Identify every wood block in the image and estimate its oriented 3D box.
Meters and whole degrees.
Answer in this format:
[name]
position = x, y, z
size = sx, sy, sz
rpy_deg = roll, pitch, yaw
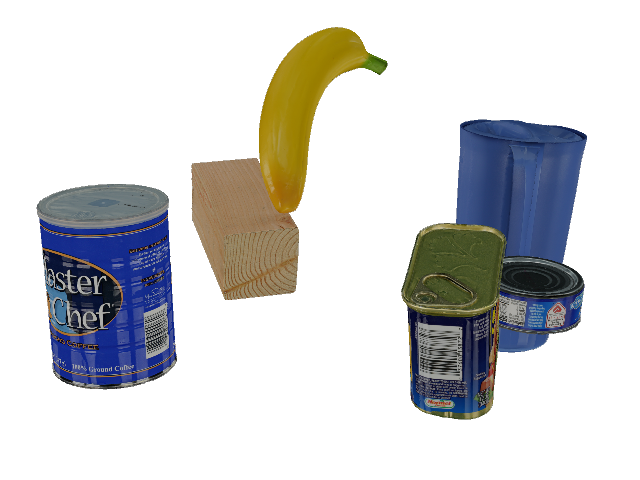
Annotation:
[wood block]
position = -0.098, -0.019, 1.328
size = 0.090, 0.090, 0.206
rpy_deg = -6, 29, -16

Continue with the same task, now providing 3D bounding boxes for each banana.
[banana]
position = -0.006, -0.102, 0.775
size = 0.069, 0.197, 0.037
rpy_deg = 38, -41, -8

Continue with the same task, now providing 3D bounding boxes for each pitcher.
[pitcher]
position = 0.205, -0.004, 1.150
size = 0.148, 0.243, 0.145
rpy_deg = -9, 20, -38

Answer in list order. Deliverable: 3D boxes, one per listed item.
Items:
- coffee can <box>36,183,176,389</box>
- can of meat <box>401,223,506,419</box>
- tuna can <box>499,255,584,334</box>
[coffee can]
position = -0.170, 0.035, 0.862
size = 0.103, 0.140, 0.103
rpy_deg = -1, 18, 0
[can of meat]
position = 0.086, 0.050, 0.673
size = 0.057, 0.084, 0.102
rpy_deg = 3, 30, 12
[tuna can]
position = 0.170, 0.043, 0.866
size = 0.086, 0.034, 0.086
rpy_deg = 2, 21, -1
